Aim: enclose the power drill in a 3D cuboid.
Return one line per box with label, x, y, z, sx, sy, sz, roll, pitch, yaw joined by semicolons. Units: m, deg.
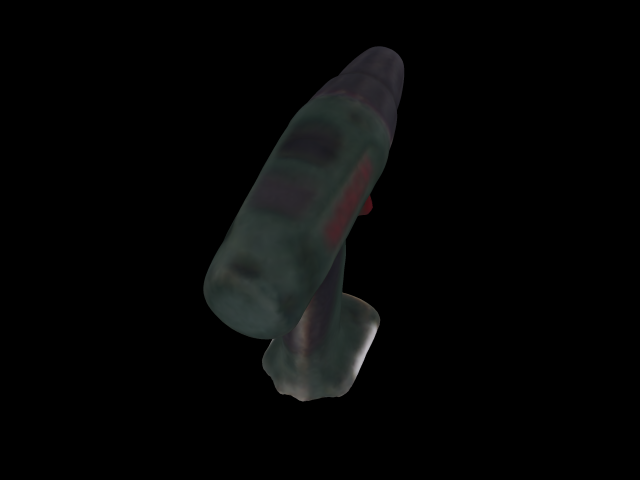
power drill;0.004;0.001;0.400;0.075;0.208;0.230;14;42;17
